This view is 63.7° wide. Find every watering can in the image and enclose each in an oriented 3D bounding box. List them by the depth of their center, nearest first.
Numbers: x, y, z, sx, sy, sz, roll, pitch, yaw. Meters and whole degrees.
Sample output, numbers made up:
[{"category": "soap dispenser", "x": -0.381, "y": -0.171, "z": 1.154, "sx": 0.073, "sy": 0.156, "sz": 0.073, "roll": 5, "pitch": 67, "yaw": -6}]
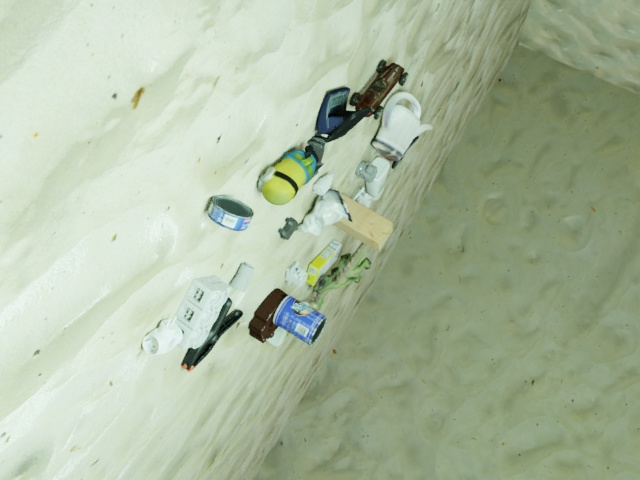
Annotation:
[{"category": "watering can", "x": 0.290, "y": -0.372, "z": 1.777, "sx": 0.345, "sy": 0.105, "sz": 0.224, "roll": 21, "pitch": 98, "yaw": -58}]

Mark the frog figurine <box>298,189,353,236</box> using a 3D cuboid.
[{"category": "frog figurine", "x": 0.005, "y": -0.078, "z": 1.549, "sx": 0.159, "sy": 0.123, "sz": 0.136, "roll": -22, "pitch": 171, "yaw": 2}]

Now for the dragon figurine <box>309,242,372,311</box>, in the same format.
[{"category": "dragon figurine", "x": 0.072, "y": 0.131, "z": 1.940, "sx": 0.246, "sy": 0.123, "sz": 0.401, "roll": -32, "pitch": 158, "yaw": -48}]
